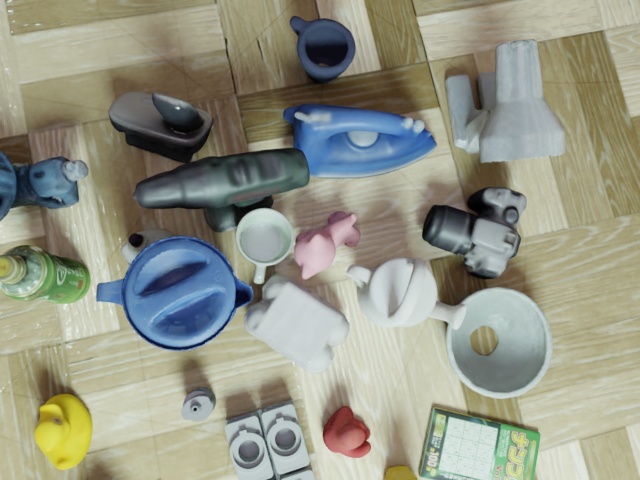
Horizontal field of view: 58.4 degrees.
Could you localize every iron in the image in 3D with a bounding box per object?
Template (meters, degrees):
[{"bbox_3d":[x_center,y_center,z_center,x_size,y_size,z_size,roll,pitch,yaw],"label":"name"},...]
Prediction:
[{"bbox_3d":[0.073,-0.168,0.884,0.258,0.141,0.119,-1,82,-5],"label":"iron"}]

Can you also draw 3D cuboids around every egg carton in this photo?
[{"bbox_3d":[-0.033,0.126,0.869,0.150,0.069,0.107,32,80,0],"label":"egg carton"}]

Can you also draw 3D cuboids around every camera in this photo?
[{"bbox_3d":[0.240,-0.024,0.900,0.137,0.100,0.143,19,81,-2],"label":"camera"}]

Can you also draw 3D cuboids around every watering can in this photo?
[{"bbox_3d":[0.125,0.076,0.828,0.173,0.194,0.101,3,82,-5],"label":"watering can"}]

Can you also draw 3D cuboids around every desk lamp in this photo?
[{"bbox_3d":[0.276,-0.196,0.871,0.118,0.213,0.203,-8,83,-6],"label":"desk lamp"}]

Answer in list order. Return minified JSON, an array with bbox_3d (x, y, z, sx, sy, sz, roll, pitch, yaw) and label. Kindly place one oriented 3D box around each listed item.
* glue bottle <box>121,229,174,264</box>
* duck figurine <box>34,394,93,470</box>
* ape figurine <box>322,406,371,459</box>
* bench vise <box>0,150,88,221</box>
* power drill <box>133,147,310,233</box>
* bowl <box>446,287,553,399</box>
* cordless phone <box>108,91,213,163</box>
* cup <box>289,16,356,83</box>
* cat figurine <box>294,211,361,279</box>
[{"bbox_3d":[-0.247,0.010,0.812,0.078,0.173,0.037,-35,86,-9],"label":"glue bottle"},{"bbox_3d":[-0.370,0.274,0.807,0.077,0.086,0.104,-11,83,-7],"label":"duck figurine"},{"bbox_3d":[0.043,0.287,0.842,0.076,0.092,0.078,-8,83,-6],"label":"ape figurine"},{"bbox_3d":[-0.442,-0.094,0.785,0.207,0.219,0.121,-31,86,-9],"label":"bench vise"},{"bbox_3d":[-0.130,-0.068,0.817,0.230,0.208,0.075,-16,83,-7],"label":"power drill"},{"bbox_3d":[0.267,0.158,0.890,0.167,0.074,0.167,1,82,-5],"label":"bowl"},{"bbox_3d":[-0.239,-0.190,0.835,0.147,0.185,0.094,14,81,-3],"label":"cordless phone"},{"bbox_3d":[-0.004,-0.300,0.919,0.118,0.095,0.092,40,80,1],"label":"cup"},{"bbox_3d":[0.008,0.003,0.866,0.128,0.117,0.067,-40,87,-9],"label":"cat figurine"}]
